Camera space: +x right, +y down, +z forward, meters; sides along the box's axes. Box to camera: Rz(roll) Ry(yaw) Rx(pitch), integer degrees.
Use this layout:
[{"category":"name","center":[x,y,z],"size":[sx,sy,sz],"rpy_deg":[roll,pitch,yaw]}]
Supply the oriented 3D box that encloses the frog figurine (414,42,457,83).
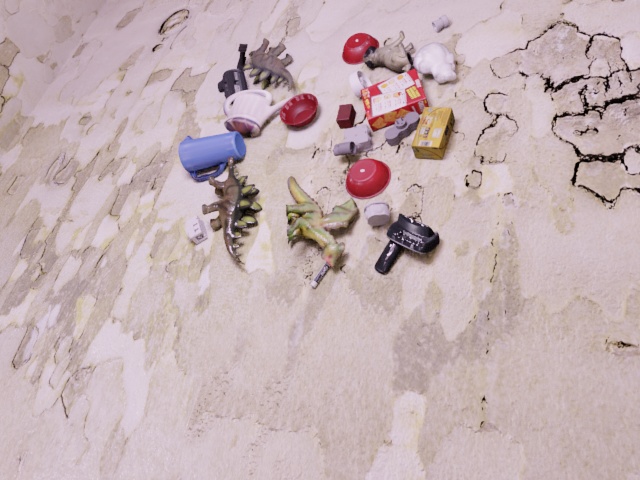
[{"category":"frog figurine","center":[0.410,-0.620,1.815],"size":[0.138,0.120,0.163],"rpy_deg":[-10,40,-10]}]

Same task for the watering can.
[{"category":"watering can","center":[-0.246,-0.518,2.076],"size":[0.348,0.229,0.102],"rpy_deg":[7,-27,20]}]

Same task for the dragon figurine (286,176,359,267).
[{"category":"dragon figurine","center":[0.005,-0.085,1.680],"size":[0.243,0.420,0.119],"rpy_deg":[-4,-40,3]}]
